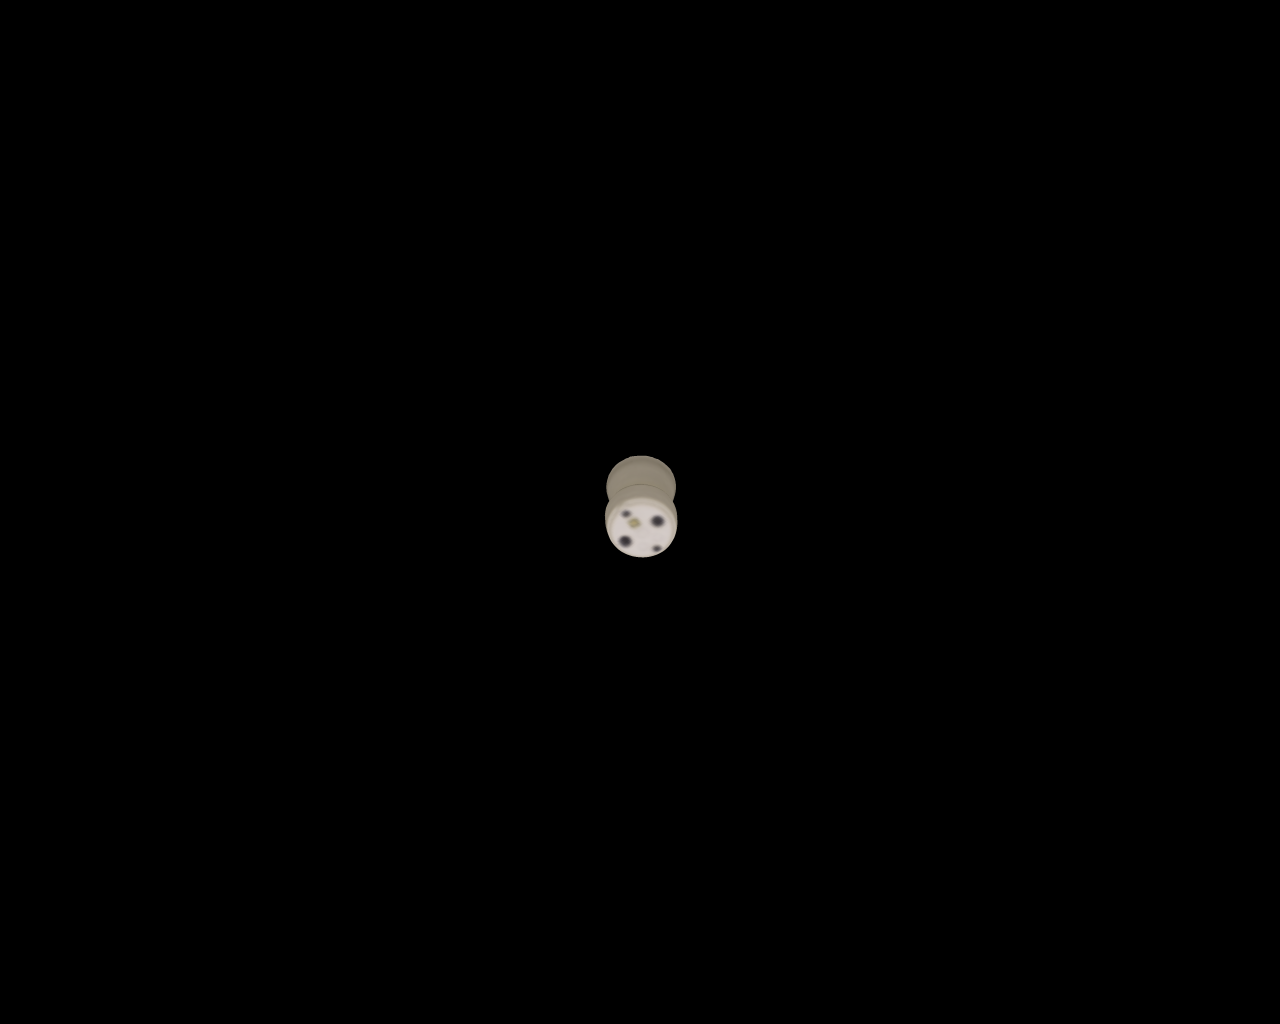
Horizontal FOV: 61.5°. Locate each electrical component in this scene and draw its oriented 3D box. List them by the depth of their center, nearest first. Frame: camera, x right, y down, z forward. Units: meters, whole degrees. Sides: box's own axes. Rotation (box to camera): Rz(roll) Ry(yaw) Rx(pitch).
[{"bbox_3d":[0.001,-0.003,0.650,0.045,0.044,0.055,0,31,0],"label":"electrical component"}]
